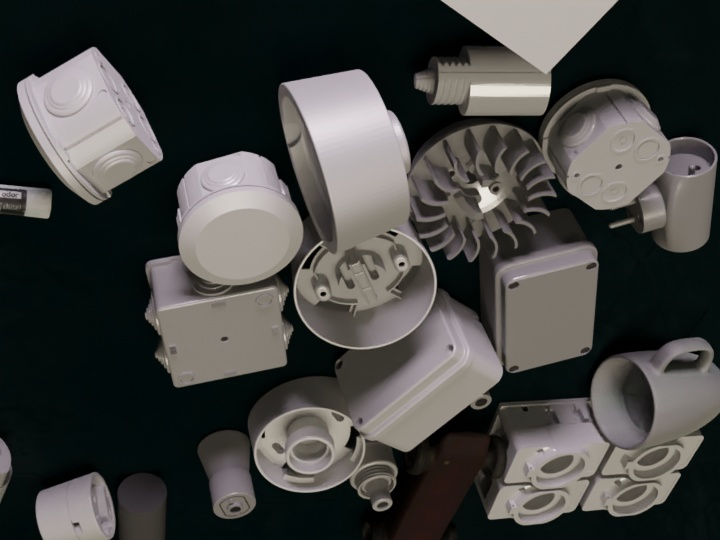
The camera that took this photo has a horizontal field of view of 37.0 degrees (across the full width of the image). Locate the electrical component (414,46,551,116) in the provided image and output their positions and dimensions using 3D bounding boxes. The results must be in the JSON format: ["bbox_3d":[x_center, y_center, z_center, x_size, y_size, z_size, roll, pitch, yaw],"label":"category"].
[{"bbox_3d":[0.074,-0.119,0.675,0.081,0.043,0.043,-1,133,-7],"label":"electrical component"}]

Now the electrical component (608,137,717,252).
[{"bbox_3d":[0.220,-0.050,0.790,0.079,0.044,0.077,-16,136,-3],"label":"electrical component"}]

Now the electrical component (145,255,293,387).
[{"bbox_3d":[-0.099,0.033,0.761,0.100,0.048,0.099,-11,135,-8],"label":"electrical component"}]

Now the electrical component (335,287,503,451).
[{"bbox_3d":[0.043,0.076,0.830,0.113,0.078,0.057,-41,134,21],"label":"electrical component"}]

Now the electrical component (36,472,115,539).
[{"bbox_3d":[-0.231,0.197,0.873,0.047,0.055,0.055,-16,136,1],"label":"electrical component"}]

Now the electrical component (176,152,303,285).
[{"bbox_3d":[-0.080,-0.033,0.702,0.080,0.051,0.080,-9,135,-10],"label":"electrical component"}]

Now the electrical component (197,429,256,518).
[{"bbox_3d":[-0.107,0.169,0.878,0.044,0.065,0.044,-9,135,-10],"label":"electrical component"}]

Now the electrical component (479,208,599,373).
[{"bbox_3d":[0.135,0.018,0.819,0.078,0.057,0.113,-14,135,-5],"label":"electrical component"}]

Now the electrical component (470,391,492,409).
[{"bbox_3d":[0.087,0.083,0.861,0.043,0.062,0.043,-9,135,-10],"label":"electrical component"}]

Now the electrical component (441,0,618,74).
[{"bbox_3d":[0.123,-0.214,0.588,0.105,0.060,0.186,25,121,-35],"label":"electrical component"}]

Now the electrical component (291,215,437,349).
[{"bbox_3d":[0.000,0.000,0.750,0.099,0.064,0.099,-9,137,-8],"label":"electrical component"}]

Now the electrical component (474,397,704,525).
[{"bbox_3d":[0.209,0.175,0.993,0.186,0.060,0.105,-1,133,-17],"label":"electrical component"}]

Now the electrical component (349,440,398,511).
[{"bbox_3d":[0.012,0.177,0.928,0.043,0.062,0.043,-9,135,-10],"label":"electrical component"}]

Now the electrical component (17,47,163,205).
[{"bbox_3d":[-0.153,-0.082,0.611,0.051,0.080,0.080,-29,135,3],"label":"electrical component"}]

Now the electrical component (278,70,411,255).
[{"bbox_3d":[-0.004,-0.070,0.656,0.060,0.108,0.108,-18,136,-10],"label":"electrical component"}]

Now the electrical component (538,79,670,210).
[{"bbox_3d":[0.167,-0.085,0.734,0.080,0.051,0.080,-10,135,-10],"label":"electrical component"}]

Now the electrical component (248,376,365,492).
[{"bbox_3d":[-0.042,0.132,0.883,0.099,0.064,0.099,-3,122,-5],"label":"electrical component"}]

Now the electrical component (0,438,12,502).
[{"bbox_3d":[-0.290,0.157,0.821,0.043,0.043,0.081,11,128,-27],"label":"electrical component"}]
